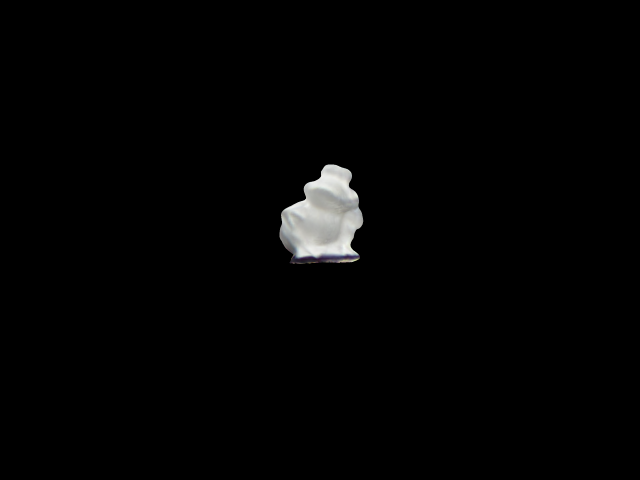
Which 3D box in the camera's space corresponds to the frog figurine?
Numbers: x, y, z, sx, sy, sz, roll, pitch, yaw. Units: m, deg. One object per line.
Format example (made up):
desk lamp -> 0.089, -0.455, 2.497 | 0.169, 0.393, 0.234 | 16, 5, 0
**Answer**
frog figurine -> 0.003, -0.043, 0.850 | 0.137, 0.160, 0.122 | 0, -1, 4
